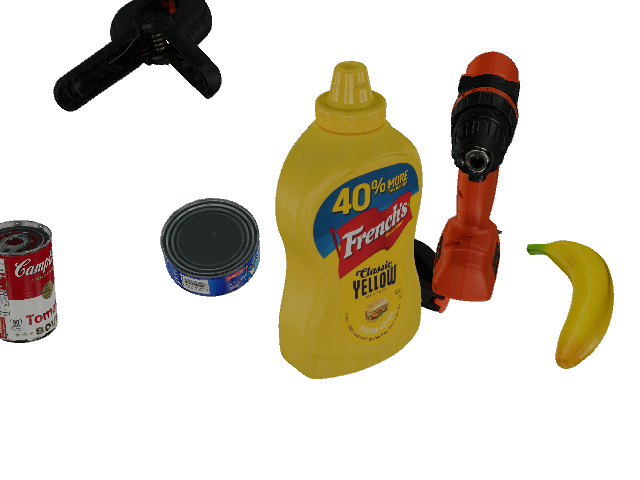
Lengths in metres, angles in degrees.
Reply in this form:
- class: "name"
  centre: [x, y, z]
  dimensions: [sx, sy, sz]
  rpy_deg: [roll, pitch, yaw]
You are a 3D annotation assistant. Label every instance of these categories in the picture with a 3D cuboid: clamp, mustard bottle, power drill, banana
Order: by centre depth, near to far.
- class: "mustard bottle"
  centre: [0.018, -0.014, 0.644]
  dimensions: [0.096, 0.192, 0.058]
  rpy_deg: [-19, 34, -29]
- class: "clamp"
  centre: [-0.115, -0.149, 0.801]
  dimensions: [0.120, 0.039, 0.171]
  rpy_deg: [6, 42, 11]
- class: "power drill"
  centre: [0.131, -0.045, 0.891]
  dimensions: [0.057, 0.188, 0.184]
  rpy_deg: [10, 32, 10]
- class: "banana"
  centre: [0.243, 0.051, 1.007]
  dimensions: [0.070, 0.037, 0.197]
  rpy_deg: [-28, 25, 17]
- class: "clamp"
  centre: [0.062, 0.010, 1.225]
  dimensions: [0.164, 0.036, 0.210]
  rpy_deg: [-18, 51, -37]

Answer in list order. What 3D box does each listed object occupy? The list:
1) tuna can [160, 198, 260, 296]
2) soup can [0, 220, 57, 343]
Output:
- class: "tuna can"
  centre: [-0.095, 0.006, 0.936]
  dimensions: [0.086, 0.086, 0.034]
  rpy_deg: [0, -36, 1]
- class: "soup can"
  centre: [-0.295, 0.041, 1.044]
  dimensions: [0.068, 0.102, 0.068]
  rpy_deg: [2, 28, -1]
